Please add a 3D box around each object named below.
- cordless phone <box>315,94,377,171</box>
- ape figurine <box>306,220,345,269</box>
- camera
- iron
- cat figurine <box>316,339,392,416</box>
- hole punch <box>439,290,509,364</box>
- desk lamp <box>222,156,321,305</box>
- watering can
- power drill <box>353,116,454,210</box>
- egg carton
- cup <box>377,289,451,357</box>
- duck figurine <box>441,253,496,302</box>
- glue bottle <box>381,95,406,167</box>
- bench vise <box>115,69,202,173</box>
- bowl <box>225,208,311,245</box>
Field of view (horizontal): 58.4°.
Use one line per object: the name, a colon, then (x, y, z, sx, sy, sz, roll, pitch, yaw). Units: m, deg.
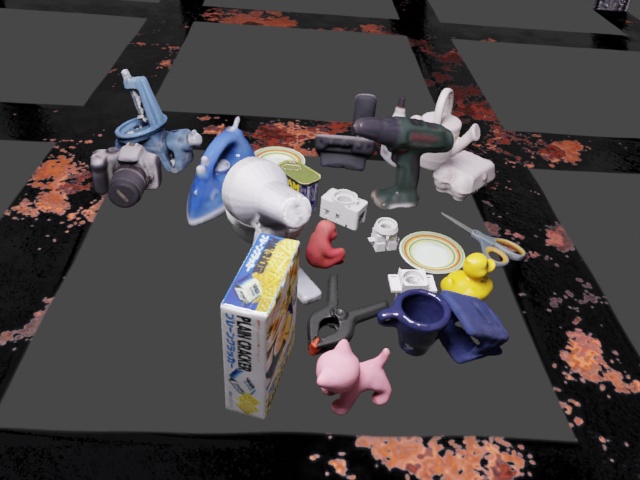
cordless phone: (0.063, -0.268, 1.367, 0.147, 0.185, 0.094, 3, 38, -3)
ape figurine: (0.010, 0.004, 1.084, 0.076, 0.092, 0.077, -11, 40, -20)
camera: (-0.418, -0.138, 1.208, 0.143, 0.101, 0.136, 2, 38, -4)
iron: (-0.218, -0.153, 1.218, 0.118, 0.141, 0.258, 13, 38, 10)
cat figurine: (0.045, 0.190, 0.825, 0.128, 0.118, 0.067, -11, 40, -20)
hole punch: (0.251, 0.134, 0.945, 0.101, 0.091, 0.108, -9, 40, -18)
desk lamp: (-0.079, -0.017, 1.000, 0.118, 0.214, 0.202, -20, 44, -29)
watering can: (0.301, -0.274, 1.397, 0.172, 0.194, 0.101, 9, 38, 5)
power drill: (0.170, -0.171, 1.235, 0.230, 0.208, 0.075, -8, 39, -17)
egg carton: (0.340, -0.152, 1.345, 0.107, 0.069, 0.151, 32, 45, 30)
cup: (0.145, 0.142, 0.918, 0.118, 0.095, 0.091, -5, 39, -13)
duck figurine: (0.274, 0.063, 1.044, 0.105, 0.086, 0.077, -10, 40, -18)
glue bottle: (0.188, -0.268, 1.392, 0.037, 0.173, 0.078, -13, 41, -22)
bench vise: (-0.367, -0.272, 1.290, 0.207, 0.220, 0.121, 2, 38, -4)
bowl: (-0.102, -0.035, 1.135, 0.167, 0.075, 0.167, 3, 37, -2)
